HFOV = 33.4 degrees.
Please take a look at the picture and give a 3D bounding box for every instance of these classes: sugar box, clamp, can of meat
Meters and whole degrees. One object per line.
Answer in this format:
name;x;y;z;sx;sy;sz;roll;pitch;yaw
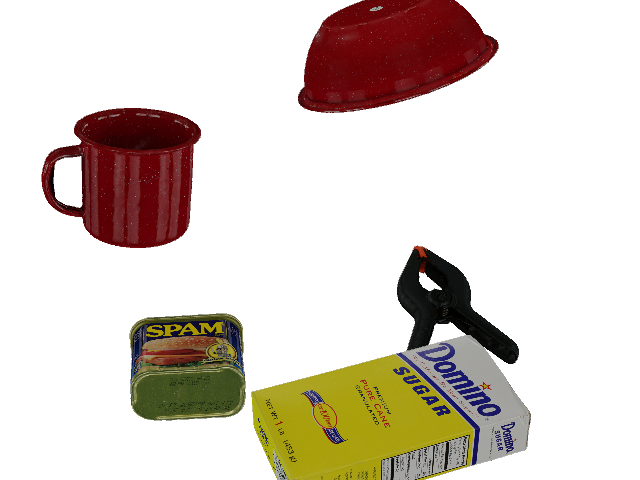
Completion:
sugar box;0.048;0.127;0.754;0.176;0.048;0.093;-15;39;-14
clamp;0.138;0.074;1.126;0.120;0.171;0.039;3;-43;-10
can of meat;-0.116;0.110;0.929;0.102;0.057;0.084;-3;28;-6

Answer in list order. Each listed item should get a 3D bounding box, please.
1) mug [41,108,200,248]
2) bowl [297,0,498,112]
mug;-0.149;-0.045;0.800;0.117;0.081;0.093;-6;28;-22
bowl;0.052;-0.155;0.826;0.162;0.055;0.162;-16;22;6
